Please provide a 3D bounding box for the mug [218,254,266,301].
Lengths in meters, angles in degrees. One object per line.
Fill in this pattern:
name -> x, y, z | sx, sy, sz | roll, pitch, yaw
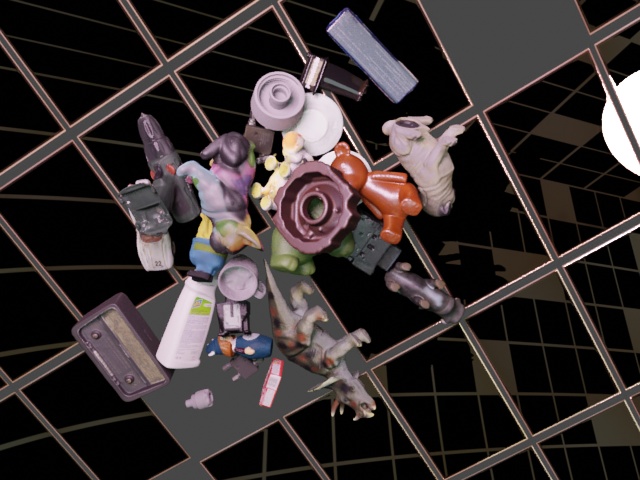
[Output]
mug -> -0.162, 0.078, 1.161 | 0.109, 0.107, 0.080 | 31, 106, -14

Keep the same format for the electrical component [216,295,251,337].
electrical component -> -0.196, 0.156, 1.210 | 0.075, 0.047, 0.119 | -8, 77, 0

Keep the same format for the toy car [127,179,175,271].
toy car -> -0.362, -0.030, 1.153 | 0.074, 0.056, 0.201 | -6, 107, 2

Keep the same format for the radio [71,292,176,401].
radio -> -0.446, 0.247, 1.226 | 0.131, 0.073, 0.229 | -28, 104, 7

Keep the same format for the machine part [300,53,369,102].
machine part -> 0.030, -0.320, 1.081 | 0.139, 0.039, 0.084 | 17, 98, -4

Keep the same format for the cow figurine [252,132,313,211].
cow figurine -> -0.063, -0.139, 1.104 | 0.068, 0.098, 0.167 | 44, 113, 31

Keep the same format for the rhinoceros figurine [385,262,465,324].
rhinoceros figurine -> 0.228, 0.121, 1.179 | 0.190, 0.112, 0.073 | 29, 76, 4

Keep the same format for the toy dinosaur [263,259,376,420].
toy dinosaur -> -0.025, 0.229, 1.208 | 0.405, 0.131, 0.192 | 42, 102, -5

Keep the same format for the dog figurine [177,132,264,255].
dog figurine -> -0.164, -0.079, 1.057 | 0.191, 0.108, 0.219 | -38, 89, -7

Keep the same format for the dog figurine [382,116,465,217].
dog figurine -> 0.203, -0.146, 1.111 | 0.173, 0.121, 0.190 | 25, 128, 26

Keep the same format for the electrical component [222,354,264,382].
electrical component -> -0.180, 0.292, 1.269 | 0.094, 0.021, 0.063 | -36, 103, 10

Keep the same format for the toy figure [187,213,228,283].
toy figure -> -0.221, 0.001, 1.129 | 0.089, 0.082, 0.180 | 16, 74, -17

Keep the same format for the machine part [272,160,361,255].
machine part -> -0.006, -0.059, 1.035 | 0.180, 0.056, 0.179 | -4, 81, 28

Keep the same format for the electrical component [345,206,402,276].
electrical component -> 0.107, 0.007, 1.168 | 0.134, 0.058, 0.115 | 31, 106, -8

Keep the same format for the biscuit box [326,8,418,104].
biscuit box -> 0.101, -0.360, 1.057 | 0.202, 0.059, 0.063 | 43, 102, -12

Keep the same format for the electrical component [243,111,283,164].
electrical component -> -0.120, -0.208, 1.108 | 0.078, 0.045, 0.102 | 17, 106, -7

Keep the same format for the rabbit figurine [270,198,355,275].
rabbit figurine -> -0.002, -0.003, 1.126 | 0.170, 0.121, 0.159 | -6, 70, 27

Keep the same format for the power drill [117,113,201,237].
power drill -> -0.321, -0.115, 1.052 | 0.086, 0.207, 0.231 | -19, 117, 6

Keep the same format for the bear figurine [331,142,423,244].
bear figurine -> 0.098, -0.100, 1.074 | 0.196, 0.132, 0.120 | 26, 126, -9

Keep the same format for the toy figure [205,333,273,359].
toy figure -> -0.186, 0.242, 1.234 | 0.155, 0.064, 0.058 | 2, 70, 3
